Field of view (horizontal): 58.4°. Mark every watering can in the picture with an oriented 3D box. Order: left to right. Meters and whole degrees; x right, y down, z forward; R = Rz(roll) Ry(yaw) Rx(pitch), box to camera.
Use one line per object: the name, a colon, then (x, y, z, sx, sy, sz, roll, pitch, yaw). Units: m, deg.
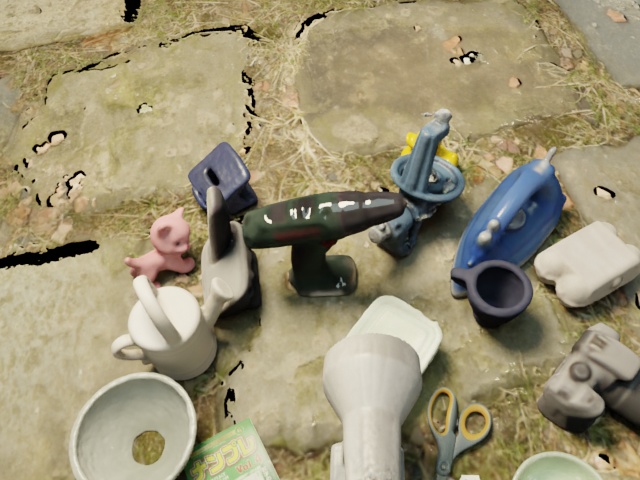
watering can: (-0.206, 0.110, 0.798, 0.100, 0.173, 0.194, 33, -25, 23)

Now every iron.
iron: (0.290, -0.030, 0.890, 0.118, 0.259, 0.141, 34, -25, 23)

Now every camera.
camera: (0.387, 0.197, 0.760, 0.136, 0.143, 0.101, 36, -24, 24)

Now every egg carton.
egg carton: (0.413, 0.038, 0.881, 0.150, 0.107, 0.069, -28, -31, -14)

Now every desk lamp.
desk lamp: (0.062, 0.242, 0.684, 0.118, 0.203, 0.214, 0, -33, 4)

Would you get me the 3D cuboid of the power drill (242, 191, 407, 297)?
power drill: (0.008, 0.003, 0.846, 0.229, 0.075, 0.208, -3, -33, 2)

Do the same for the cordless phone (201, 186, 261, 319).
cordless phone: (-0.148, 0.021, 0.858, 0.094, 0.147, 0.185, -13, -33, -4)

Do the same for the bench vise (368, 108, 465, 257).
bench vise: (0.158, -0.082, 0.885, 0.121, 0.207, 0.220, 17, -31, 14)

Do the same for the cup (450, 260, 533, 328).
cup: (0.244, 0.085, 0.846, 0.117, 0.092, 0.095, 21, -29, 16)

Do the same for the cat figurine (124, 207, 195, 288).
cat figurine: (-0.253, 0.011, 0.912, 0.128, 0.067, 0.118, -37, -28, -19)

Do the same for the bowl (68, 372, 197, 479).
bowl: (-0.240, 0.269, 0.768, 0.167, 0.167, 0.075, 0, -33, 4)

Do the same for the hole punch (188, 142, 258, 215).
hole punch: (-0.173, -0.099, 0.994, 0.101, 0.108, 0.091, -29, -30, -15)

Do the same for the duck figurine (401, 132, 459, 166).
duck figurine: (0.196, -0.160, 1.014, 0.104, 0.077, 0.086, 17, -30, 14)
